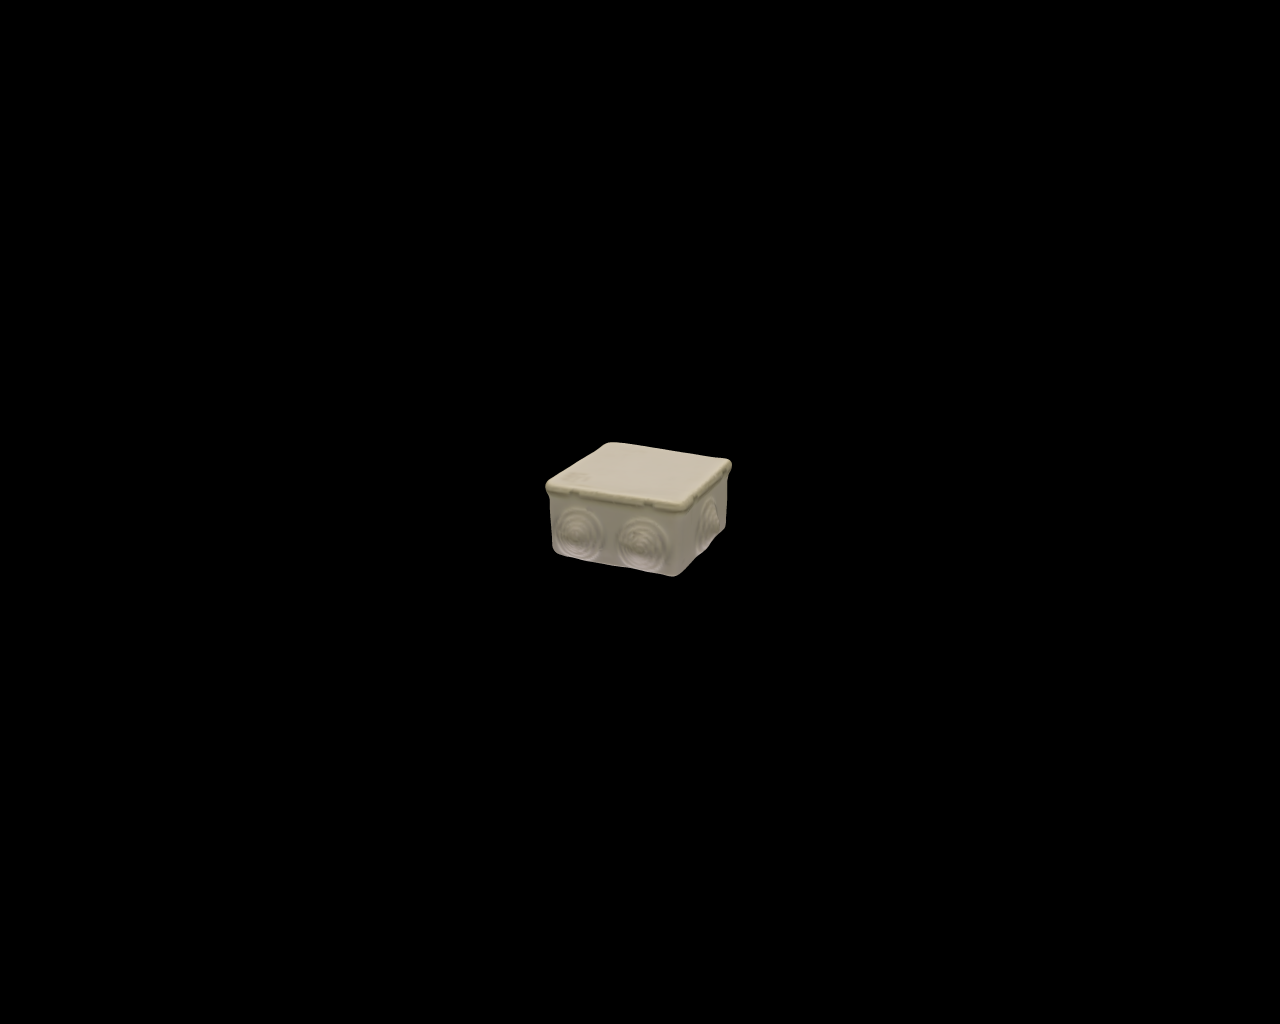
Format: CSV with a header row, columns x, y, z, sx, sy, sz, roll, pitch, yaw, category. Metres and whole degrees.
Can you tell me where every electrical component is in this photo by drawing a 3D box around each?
x,y,z,sx,sy,sz,roll,pitch,yaw,category
0.001,-0.003,0.650,0.100,0.048,0.100,10,24,22,electrical component
